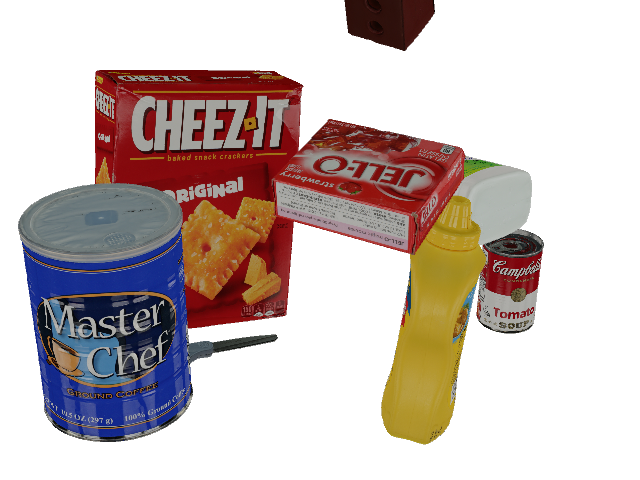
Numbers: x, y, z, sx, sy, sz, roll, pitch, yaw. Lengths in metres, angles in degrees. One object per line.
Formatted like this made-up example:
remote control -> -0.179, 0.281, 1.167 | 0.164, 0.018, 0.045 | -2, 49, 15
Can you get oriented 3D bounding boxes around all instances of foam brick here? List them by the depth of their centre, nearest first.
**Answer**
foam brick -> 0.051, -0.192, 0.802 | 0.053, 0.051, 0.078 | 21, -31, 23

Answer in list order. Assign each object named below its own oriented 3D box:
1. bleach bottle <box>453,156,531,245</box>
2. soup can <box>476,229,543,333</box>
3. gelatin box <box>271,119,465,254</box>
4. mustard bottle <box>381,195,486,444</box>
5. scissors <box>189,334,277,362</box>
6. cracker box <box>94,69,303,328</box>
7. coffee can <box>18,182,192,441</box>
bleach bottle -> 0.088, -0.066, 1.092 | 0.102, 0.068, 0.251 | -17, 27, -38
soup can -> 0.215, 0.046, 1.218 | 0.068, 0.102, 0.068 | 1, 26, -1
gelatin box -> 0.028, -0.033, 0.607 | 0.089, 0.030, 0.073 | 15, 40, 22
mustard bottle -> 0.090, 0.055, 0.829 | 0.058, 0.192, 0.096 | 14, 26, 11
scissors -> -0.131, 0.130, 1.169 | 0.201, 0.016, 0.096 | 1, 26, -20
cracker box -> -0.105, -0.033, 0.905 | 0.163, 0.214, 0.072 | -4, 20, -27
coffee can -> -0.139, 0.046, 0.707 | 0.103, 0.140, 0.103 | 0, 27, 0
